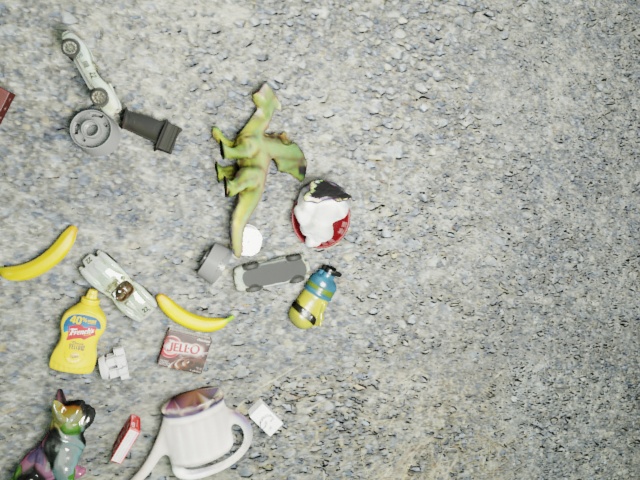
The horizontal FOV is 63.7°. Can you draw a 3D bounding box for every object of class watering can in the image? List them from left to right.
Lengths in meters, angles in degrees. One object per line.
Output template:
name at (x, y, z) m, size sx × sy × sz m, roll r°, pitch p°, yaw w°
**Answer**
watering can at (-0.340, 0.489, 1.261) m, size 0.349 × 0.223 × 0.104 m, roll -12°, pitch 8°, yaw -17°

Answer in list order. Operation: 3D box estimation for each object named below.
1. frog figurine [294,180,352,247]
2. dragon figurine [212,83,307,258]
frog figurine at (0.004, -0.065, 1.286) m, size 0.138 × 0.155 × 0.125 m, roll -14°, pitch 47°, yaw -25°
dragon figurine at (-0.136, -0.178, 1.275) m, size 0.244 × 0.408 × 0.122 m, roll -10°, pitch 6°, yaw -26°
